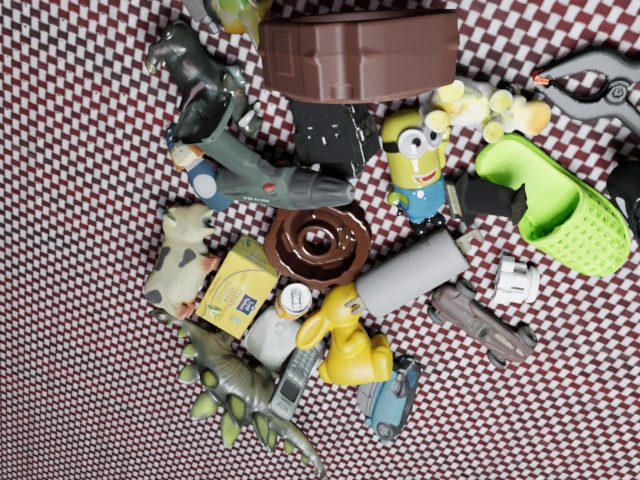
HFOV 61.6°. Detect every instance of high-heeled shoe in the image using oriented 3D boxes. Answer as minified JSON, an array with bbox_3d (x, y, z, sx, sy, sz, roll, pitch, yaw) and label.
[{"bbox_3d":[0.455,-0.010,0.702,0.086,0.145,0.248,-36,104,30],"label":"high-heeled shoe"}]

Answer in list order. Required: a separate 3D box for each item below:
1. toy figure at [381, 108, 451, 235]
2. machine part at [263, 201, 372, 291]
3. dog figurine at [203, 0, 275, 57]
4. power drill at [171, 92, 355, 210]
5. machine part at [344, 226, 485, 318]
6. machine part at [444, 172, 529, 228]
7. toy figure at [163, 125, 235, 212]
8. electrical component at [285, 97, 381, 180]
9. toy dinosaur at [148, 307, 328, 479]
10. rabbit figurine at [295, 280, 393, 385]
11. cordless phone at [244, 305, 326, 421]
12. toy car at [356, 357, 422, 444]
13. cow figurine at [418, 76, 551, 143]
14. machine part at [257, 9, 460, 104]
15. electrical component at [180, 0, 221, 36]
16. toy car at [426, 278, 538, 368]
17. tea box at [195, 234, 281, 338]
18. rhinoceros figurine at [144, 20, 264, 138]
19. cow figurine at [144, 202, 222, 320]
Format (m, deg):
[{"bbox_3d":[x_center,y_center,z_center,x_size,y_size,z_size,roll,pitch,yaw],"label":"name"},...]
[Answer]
[{"bbox_3d":[0.134,-0.098,0.772,0.089,0.082,0.179,19,137,40],"label":"toy figure"},{"bbox_3d":[-0.002,-0.003,0.880,0.179,0.056,0.179,6,121,10],"label":"machine part"},{"bbox_3d":[-0.063,-0.348,0.665,0.192,0.108,0.218,-1,124,12],"label":"dog figurine"},{"bbox_3d":[-0.086,-0.112,0.748,0.232,0.086,0.207,5,161,40],"label":"power drill"},{"bbox_3d":[0.143,0.051,0.843,0.243,0.079,0.079,-32,108,17],"label":"machine part"},{"bbox_3d":[0.232,-0.055,0.765,0.139,0.039,0.084,13,127,56],"label":"machine part"},{"bbox_3d":[-0.195,-0.117,0.864,0.064,0.058,0.154,-40,106,-9],"label":"toy figure"},{"bbox_3d":[0.021,-0.153,0.767,0.115,0.058,0.134,3,121,36],"label":"electrical component"},{"bbox_3d":[-0.136,0.285,1.003,0.471,0.198,0.105,40,125,-8],"label":"toy dinosaur"},{"bbox_3d":[0.043,0.157,0.940,0.162,0.122,0.173,-6,99,14],"label":"rabbit figurine"},{"bbox_3d":[-0.079,0.220,0.956,0.146,0.184,0.089,41,126,-11],"label":"cordless phone"},{"bbox_3d":[0.119,0.286,0.995,0.103,0.109,0.161,19,115,24],"label":"toy car"},{"bbox_3d":[0.212,-0.176,0.709,0.167,0.098,0.068,7,119,-12],"label":"cow figurine"},{"bbox_3d":[0.045,-0.220,0.632,0.201,0.201,0.087,32,134,51],"label":"machine part"},{"bbox_3d":[-0.158,-0.336,0.742,0.063,0.021,0.094,-26,110,26],"label":"electrical component"},{"bbox_3d":[0.273,0.146,0.900,0.202,0.053,0.089,38,118,-8],"label":"toy car"},{"bbox_3d":[-0.142,0.084,0.961,0.098,0.068,0.169,30,122,-3],"label":"tea box"},{"bbox_3d":[-0.163,-0.227,0.784,0.112,0.073,0.190,-36,105,18],"label":"rhinoceros figurine"},{"bbox_3d":[-0.238,0.024,0.917,0.127,0.085,0.195,27,93,-3],"label":"cow figurine"}]
